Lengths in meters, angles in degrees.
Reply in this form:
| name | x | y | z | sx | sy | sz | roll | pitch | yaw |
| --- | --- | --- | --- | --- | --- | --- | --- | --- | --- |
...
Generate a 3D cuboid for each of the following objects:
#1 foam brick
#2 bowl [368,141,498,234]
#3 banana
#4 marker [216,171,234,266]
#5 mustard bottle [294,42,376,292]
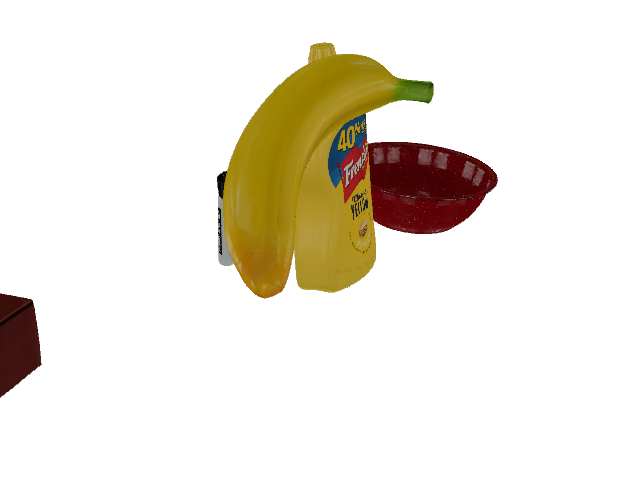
| name | x | y | z | sx | sy | sz | roll | pitch | yaw |
| --- | --- | --- | --- | --- | --- | --- | --- | --- | --- |
| foam brick | -0.233 | 0.075 | 0.715 | 0.053 | 0.051 | 0.078 | 9 | 28 | 24 |
| bowl | 0.097 | -0.049 | 1.090 | 0.162 | 0.055 | 0.162 | 4 | 24 | -2 |
| banana | -0.007 | -0.048 | 0.548 | 0.070 | 0.037 | 0.197 | 21 | 46 | 18 |
| marker | -0.100 | -0.023 | 1.135 | 0.020 | 0.121 | 0.020 | 2 | 41 | -2 |
| mustard bottle | 0.008 | -0.062 | 0.856 | 0.058 | 0.192 | 0.096 | 6 | 24 | 26 |
